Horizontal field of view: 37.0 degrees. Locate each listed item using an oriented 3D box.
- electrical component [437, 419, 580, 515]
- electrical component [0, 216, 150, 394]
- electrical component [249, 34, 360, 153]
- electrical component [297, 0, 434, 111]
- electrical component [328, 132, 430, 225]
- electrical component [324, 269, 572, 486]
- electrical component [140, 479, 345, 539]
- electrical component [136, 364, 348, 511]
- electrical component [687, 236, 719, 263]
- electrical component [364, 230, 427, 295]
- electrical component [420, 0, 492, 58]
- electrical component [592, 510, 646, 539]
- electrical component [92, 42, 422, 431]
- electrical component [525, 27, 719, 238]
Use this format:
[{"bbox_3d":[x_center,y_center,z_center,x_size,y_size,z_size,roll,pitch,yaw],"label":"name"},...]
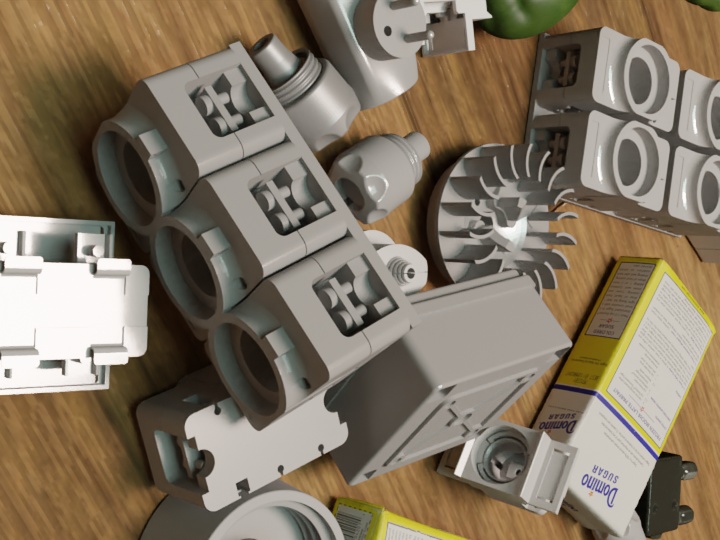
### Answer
[{"bbox_3d":[0.095,0.123,0.671,0.042,0.081,0.064,-65,148,-16],"label":"electrical component"},{"bbox_3d":[-0.156,0.016,0.458,0.121,0.063,0.078,2,91,-40],"label":"electrical component"},{"bbox_3d":[-0.033,-0.096,0.568,0.062,0.043,0.043,47,64,-30],"label":"electrical component"},{"bbox_3d":[0.008,-0.130,0.577,0.043,0.079,0.077,-40,116,-30],"label":"electrical component"},{"bbox_3d":[0.014,-0.057,0.610,0.062,0.043,0.043,-38,116,-34],"label":"electrical component"},{"bbox_3d":[0.042,0.059,0.593,0.109,0.108,0.056,-12,61,-39],"label":"electrical component"},{"bbox_3d":[-0.055,0.159,0.552,0.108,0.060,0.108,-2,94,-40],"label":"electrical component"},{"bbox_3d":[-0.061,0.077,0.546,0.089,0.056,0.050,-22,106,-37],"label":"electrical component"},{"bbox_3d":[0.310,-0.035,0.856,0.075,0.047,0.083,48,63,-31],"label":"electrical component"},{"bbox_3d":[0.000,0.000,0.576,0.043,0.081,0.043,-3,94,-40],"label":"electrical component"},{"bbox_3d":[0.038,-0.165,0.624,0.064,0.042,0.081,-13,100,-37],"label":"electrical component"},{"bbox_3d":[0.191,0.199,0.778,0.035,0.035,0.061,-40,118,-31],"label":"electrical component"},{"bbox_3d":[-0.054,-0.011,0.488,0.062,0.089,0.150,-29,83,-34],"label":"electrical component"},{"bbox_3d":[0.202,-0.091,0.754,0.186,0.060,0.105,12,85,-40],"label":"electrical component"}]
